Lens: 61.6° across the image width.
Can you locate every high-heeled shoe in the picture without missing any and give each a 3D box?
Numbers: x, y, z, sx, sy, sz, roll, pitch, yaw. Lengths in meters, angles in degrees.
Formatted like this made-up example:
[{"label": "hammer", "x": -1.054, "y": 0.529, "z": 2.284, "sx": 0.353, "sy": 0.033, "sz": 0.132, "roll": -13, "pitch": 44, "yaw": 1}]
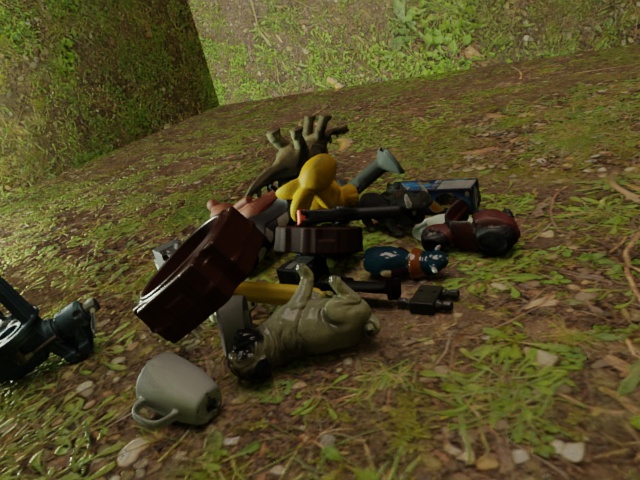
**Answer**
[{"label": "high-heeled shoe", "x": -0.104, "y": -0.009, "z": 1.188, "sx": 0.086, "sy": 0.145, "sz": 0.248, "roll": 12, "pitch": 73, "yaw": 35}]

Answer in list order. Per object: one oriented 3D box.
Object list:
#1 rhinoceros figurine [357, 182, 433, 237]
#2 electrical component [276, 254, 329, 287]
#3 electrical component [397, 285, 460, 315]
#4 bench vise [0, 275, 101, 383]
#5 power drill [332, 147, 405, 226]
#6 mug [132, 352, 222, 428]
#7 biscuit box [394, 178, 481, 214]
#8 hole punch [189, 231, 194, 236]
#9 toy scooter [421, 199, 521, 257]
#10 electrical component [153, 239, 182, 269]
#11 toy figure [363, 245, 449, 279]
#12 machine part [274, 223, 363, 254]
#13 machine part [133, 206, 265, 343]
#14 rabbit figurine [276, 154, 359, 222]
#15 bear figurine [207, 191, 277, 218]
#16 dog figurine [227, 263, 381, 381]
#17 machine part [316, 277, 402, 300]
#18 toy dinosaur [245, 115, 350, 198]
[{"label": "rhinoceros figurine", "x": 0.160, "y": -0.071, "z": 1.137, "sx": 0.073, "sy": 0.112, "sz": 0.190, "roll": -29, "pitch": 18, "yaw": -32}, {"label": "electrical component", "x": -0.044, "y": 0.071, "z": 1.020, "sx": 0.075, "sy": 0.047, "sz": 0.119, "roll": 4, "pitch": 28, "yaw": 38}, {"label": "electrical component", "x": 0.175, "y": 0.095, "z": 0.871, "sx": 0.094, "sy": 0.021, "sz": 0.063, "roll": 0, "pitch": 27, "yaw": 31}, {"label": "bench vise", "x": -0.517, "y": 0.135, "z": 0.934, "sx": 0.224, "sy": 0.240, "sz": 0.129, "roll": -30, "pitch": 26, "yaw": 5}, {"label": "power drill", "x": 0.100, "y": -0.126, "z": 1.290, "sx": 0.207, "sy": 0.086, "sz": 0.232, "roll": -44, "pitch": 15, "yaw": 9}, {"label": "mug", "x": -0.198, "y": 0.216, "z": 0.744, "sx": 0.107, "sy": 0.080, "sz": 0.109, "roll": 12, "pitch": 29, "yaw": 30}, {"label": "biscuit box", "x": 0.251, "y": -0.096, "z": 1.205, "sx": 0.203, "sy": 0.062, "sz": 0.059, "roll": 1, "pitch": 28, "yaw": 32}, {"label": "hole punch", "x": -0.221, "y": 0.027, "z": 1.196, "sx": 0.116, "sy": 0.092, "sz": 0.142, "roll": 35, "pitch": 43, "yaw": 20}, {"label": "toy scooter", "x": 0.288, "y": -0.030, "z": 1.014, "sx": 0.184, "sy": 0.075, "sz": 0.135, "roll": -2, "pitch": 35, "yaw": 33}, {"label": "electrical component", "x": -0.283, "y": 0.064, "z": 1.088, "sx": 0.058, "sy": 0.114, "sz": 0.134, "roll": -26, "pitch": 28, "yaw": -30}, {"label": "toy figure", "x": 0.156, "y": 0.038, "z": 0.965, "sx": 0.155, "sy": 0.064, "sz": 0.057, "roll": 3, "pitch": -9, "yaw": 25}, {"label": "machine part", "x": -0.002, "y": -0.003, "z": 1.075, "sx": 0.179, "sy": 0.056, "sz": 0.179, "roll": 1, "pitch": 4, "yaw": 0}, {"label": "machine part", "x": -0.193, "y": 0.051, "z": 0.862, "sx": 0.201, "sy": 0.087, "sz": 0.201, "roll": -39, "pitch": 16, "yaw": 23}, {"label": "rabbit figurine", "x": -0.010, "y": -0.115, "z": 1.126, "sx": 0.162, "sy": 0.173, "sz": 0.122, "roll": -28, "pitch": 69, "yaw": -13}, {"label": "bear figurine", "x": -0.176, "y": -0.056, "z": 1.302, "sx": 0.132, "sy": 0.120, "sz": 0.196, "roll": -27, "pitch": 21, "yaw": -36}, {"label": "dog figurine", "x": -0.025, "y": 0.151, "z": 0.796, "sx": 0.173, "sy": 0.121, "sz": 0.190, "roll": 15, "pitch": 55, "yaw": 40}, {"label": "machine part", "x": 0.068, "y": 0.081, "z": 0.911, "sx": 0.139, "sy": 0.039, "sz": 0.084, "roll": 0, "pitch": -10, "yaw": 26}, {"label": "toy dinosaur", "x": -0.067, "y": -0.221, "z": 1.496, "sx": 0.105, "sy": 0.198, "sz": 0.471, "roll": 11, "pitch": 34, "yaw": 43}]
